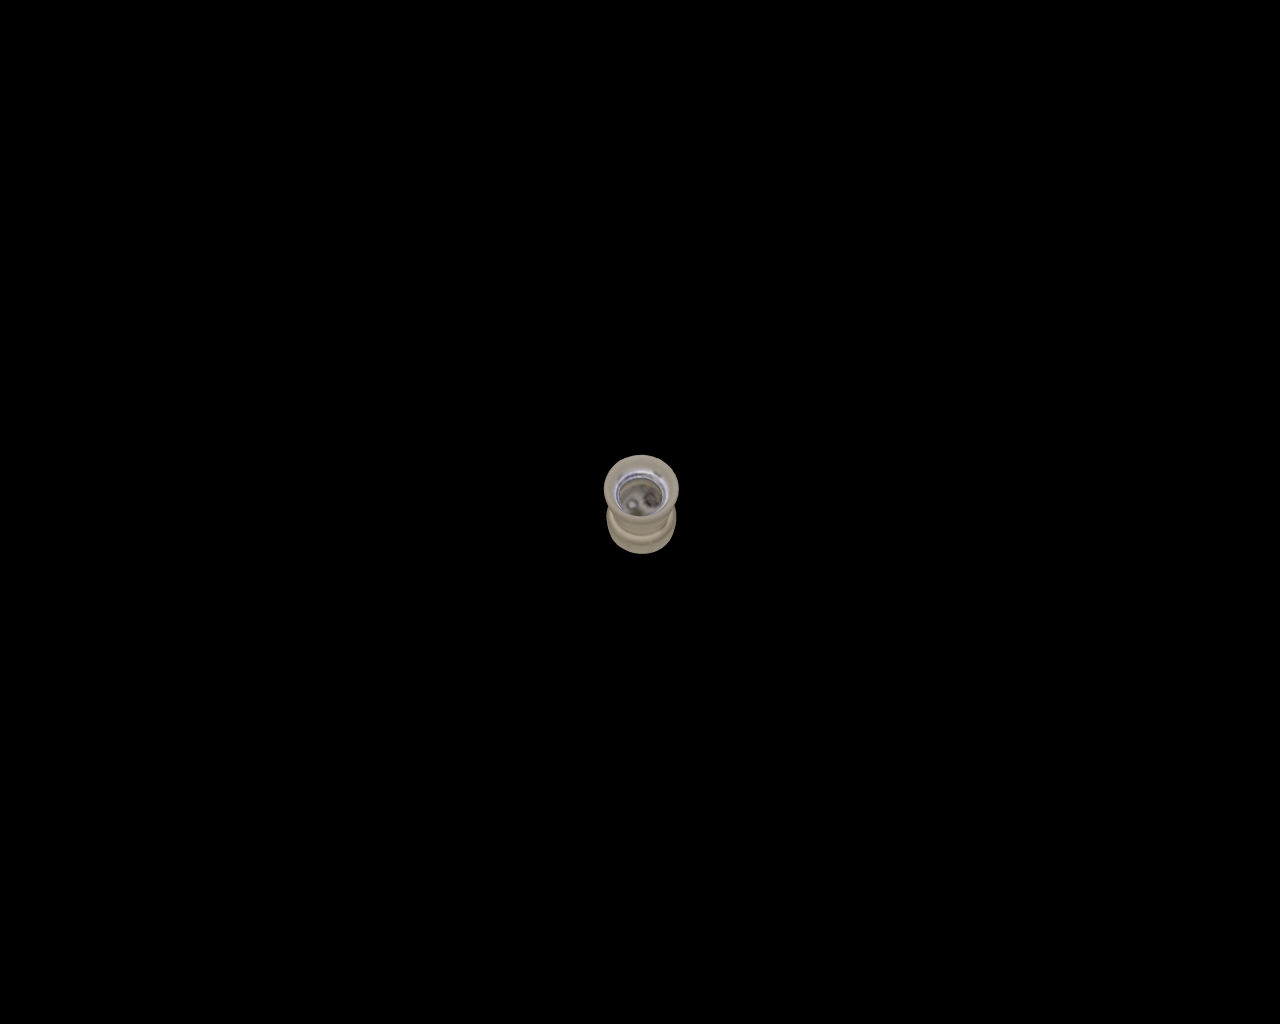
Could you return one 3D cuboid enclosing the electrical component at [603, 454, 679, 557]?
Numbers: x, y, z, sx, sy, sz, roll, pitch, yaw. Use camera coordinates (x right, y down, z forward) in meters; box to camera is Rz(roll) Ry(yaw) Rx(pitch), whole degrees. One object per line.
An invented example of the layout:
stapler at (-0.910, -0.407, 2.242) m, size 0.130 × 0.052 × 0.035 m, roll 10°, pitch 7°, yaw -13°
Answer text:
electrical component at (0.001, -0.003, 0.650) m, size 0.045 × 0.045 × 0.055 m, roll 0°, pitch -27°, yaw 0°
